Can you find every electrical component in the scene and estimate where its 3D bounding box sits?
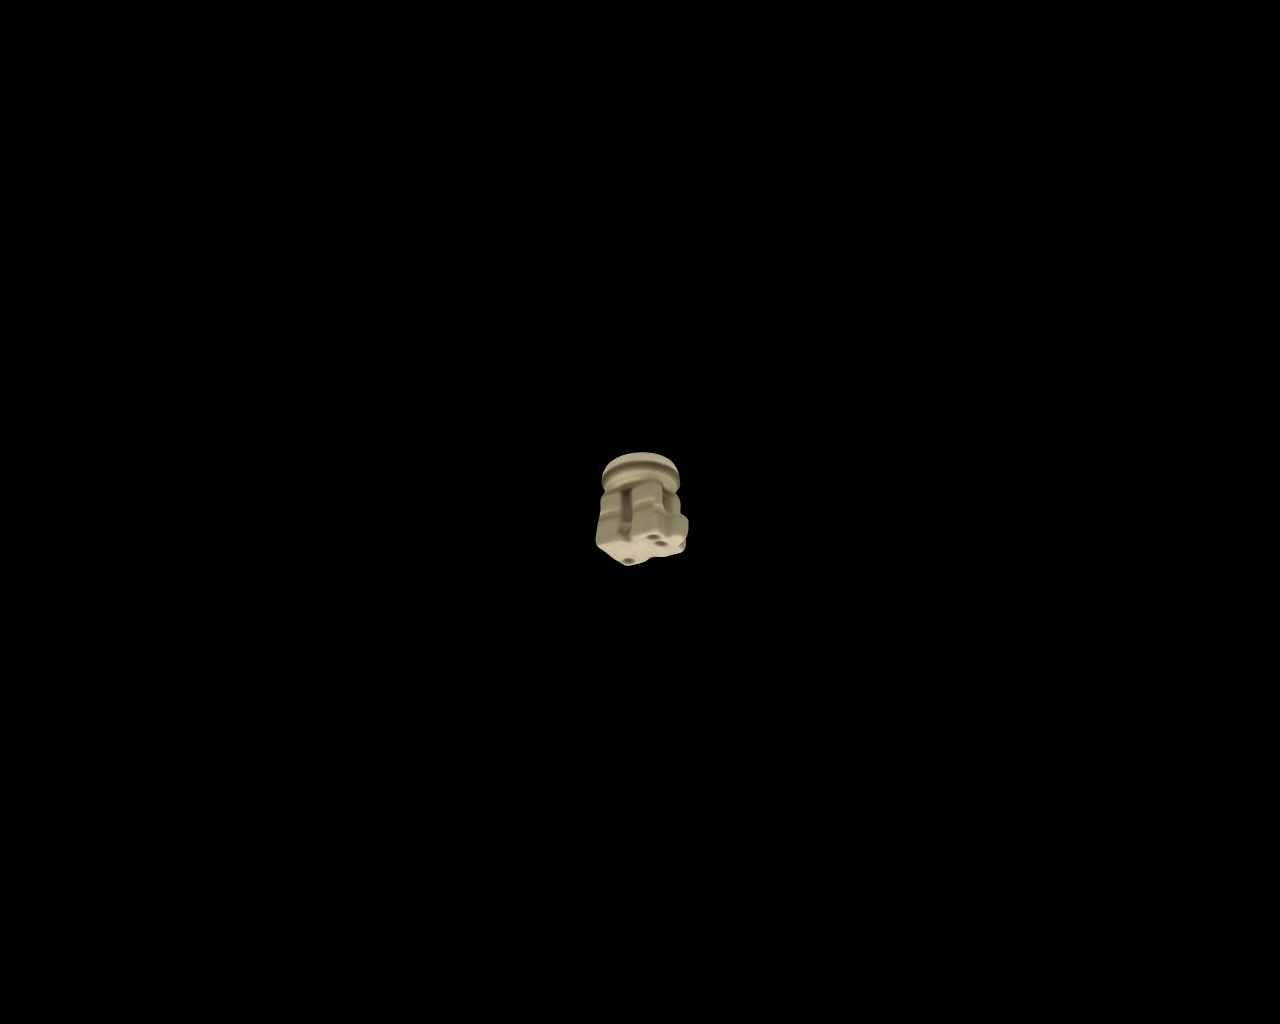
[{"bbox_3d":[0.001,-0.003,0.650,0.066,0.055,0.048,-15,-32,27],"label":"electrical component"}]
